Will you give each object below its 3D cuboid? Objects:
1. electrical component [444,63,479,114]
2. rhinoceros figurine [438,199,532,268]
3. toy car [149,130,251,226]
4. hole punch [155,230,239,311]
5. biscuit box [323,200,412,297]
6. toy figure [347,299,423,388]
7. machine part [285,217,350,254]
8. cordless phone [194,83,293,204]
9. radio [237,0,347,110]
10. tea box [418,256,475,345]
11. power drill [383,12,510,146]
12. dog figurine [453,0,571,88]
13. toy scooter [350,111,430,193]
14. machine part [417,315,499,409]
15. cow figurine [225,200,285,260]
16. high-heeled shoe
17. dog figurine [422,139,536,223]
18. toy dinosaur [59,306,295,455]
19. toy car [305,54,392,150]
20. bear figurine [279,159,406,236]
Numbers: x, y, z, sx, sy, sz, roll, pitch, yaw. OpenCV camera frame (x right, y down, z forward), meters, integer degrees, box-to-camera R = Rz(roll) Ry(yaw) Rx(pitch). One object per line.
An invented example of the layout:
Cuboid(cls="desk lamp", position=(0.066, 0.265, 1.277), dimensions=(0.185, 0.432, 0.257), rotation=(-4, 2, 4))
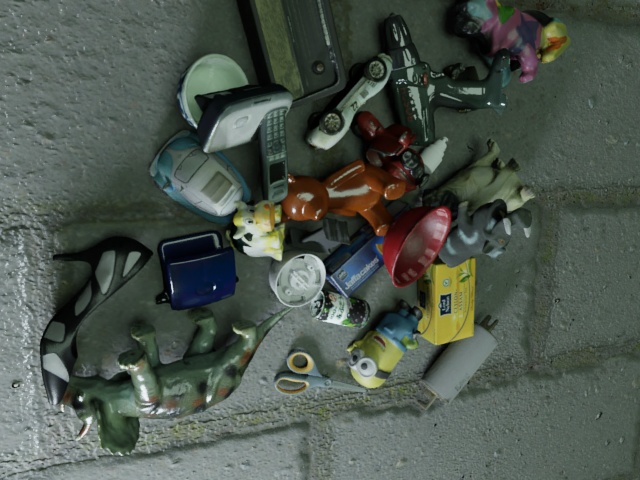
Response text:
Cuboid(cls="electrical component", position=(0.273, -0.285, 1.013), dimensions=(0.078, 0.045, 0.102), rotation=(-27, 111, -15))
Cuboid(cls="rhinoceros figurine", position=(0.284, -0.013, 0.958), dimensions=(0.073, 0.190, 0.112), rotation=(11, 60, -36))
Cuboid(cls="toy car", position=(-0.176, -0.087, 0.827), dimensions=(0.161, 0.103, 0.109), rotation=(44, 84, -24))
Cuboid(cls="hole punch", position=(-0.193, 0.055, 0.860), dimensions=(0.142, 0.092, 0.115), rotation=(-15, 111, -24))
Cuboid(cls="biscuit box", position=(0.094, 0.014, 0.992), dimensions=(0.203, 0.059, 0.062), rotation=(-42, 115, -10))
Cuboid(cls="toy figure", position=(0.132, 0.205, 1.043), dimensions=(0.180, 0.082, 0.089), rotation=(-48, 113, -10))
Cuboid(cls="machine part", position=(-0.002, -0.003, 0.906), dimensions=(0.084, 0.139, 0.039), rotation=(22, 69, -25))
Cuboid(cls="cordless phone", position=(-0.105, -0.131, 0.795), dimensions=(0.146, 0.089, 0.184), rotation=(-28, 123, -43))
Cuboid(cls="radio", position=(-0.046, -0.329, 0.844), dimensions=(0.131, 0.073, 0.229), rotation=(-21, 110, -18))
Cuboid(cls="tea box", position=(0.254, 0.115, 1.083), dimensions=(0.098, 0.068, 0.169), rotation=(-10, 107, -23))
Cuboid(cls="power drill", position=(0.220, -0.284, 0.937), dimensions=(0.207, 0.086, 0.231), rotation=(-7, 112, 2))
Cuboid(cls="dog figurine", position=(0.340, -0.401, 0.986), dimensions=(0.191, 0.109, 0.219), rotation=(-42, 112, -9))
Cuboid(cls="toy scooter", position=(0.136, -0.149, 0.933), dimensions=(0.075, 0.135, 0.183), rotation=(-47, 117, -10))
Cuboid(cls="machine part", position=(0.292, 0.255, 1.126), dimensions=(0.243, 0.079, 0.079), rotation=(-48, 116, -9))
Cuboid(cls="cow figurine", position=(-0.105, -0.020, 0.840), dimensions=(0.098, 0.167, 0.068), rotation=(2, 71, 2))
Cuboid(cls="high-heeled shoe", position=(-0.330, 0.117, 0.804), dimensions=(0.145, 0.086, 0.248), rotation=(3, 88, -14))
Cuboid(cls="dog figurine", position=(0.304, -0.078, 1.059), dimensions=(0.190, 0.121, 0.172), rotation=(-38, 122, 9))
Cuboid(cls="toy dinosaur", position=(-0.216, 0.224, 0.877), dimensions=(0.405, 0.131, 0.192), rotation=(-6, 117, -27))
Cuboid(cls="toy car", position=(0.049, -0.235, 0.909), dimensions=(0.056, 0.074, 0.201), rotation=(42, 83, -22))
Cuboid(cls="bear figurine", position=(0.026, -0.068, 0.908), dimensions=(0.196, 0.132, 0.120), rotation=(-14, 134, -27))
